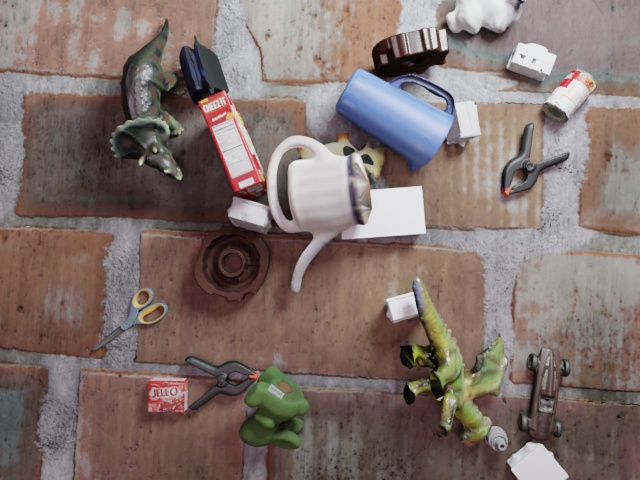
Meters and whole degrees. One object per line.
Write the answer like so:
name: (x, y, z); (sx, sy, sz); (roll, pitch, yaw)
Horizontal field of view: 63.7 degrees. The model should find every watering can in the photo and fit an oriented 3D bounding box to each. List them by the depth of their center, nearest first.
watering can: (0.003, -0.056, 1.115); (0.224, 0.105, 0.344); (-6, 102, 13)

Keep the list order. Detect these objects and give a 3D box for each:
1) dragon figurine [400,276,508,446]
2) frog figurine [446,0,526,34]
dragon figurine: (0.307, 0.266, 1.117); (0.244, 0.122, 0.408); (-7, 97, -30)
frog figurine: (0.378, -0.529, 1.184); (0.137, 0.125, 0.157); (48, 127, -5)
